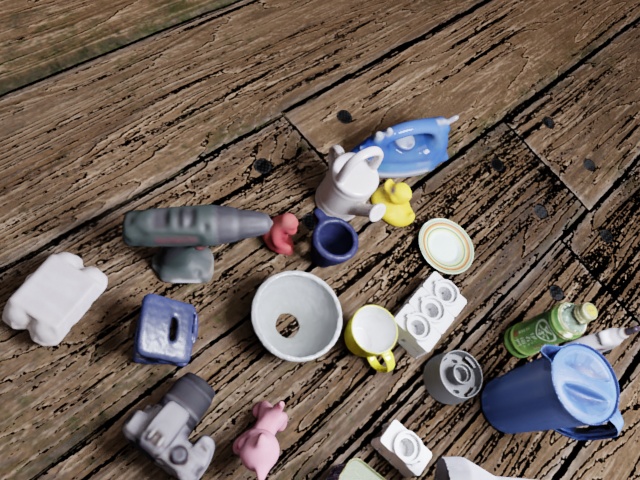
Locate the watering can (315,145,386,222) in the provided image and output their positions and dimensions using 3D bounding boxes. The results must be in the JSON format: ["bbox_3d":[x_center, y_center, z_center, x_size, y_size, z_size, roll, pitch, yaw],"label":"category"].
[{"bbox_3d":[0.070,-0.116,1.128,0.173,0.194,0.101,43,60,4],"label":"watering can"}]

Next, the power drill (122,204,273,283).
[{"bbox_3d":[-0.211,0.003,0.962,0.230,0.208,0.075,2,65,-19],"label":"power drill"}]

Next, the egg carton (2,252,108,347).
[{"bbox_3d":[-0.425,0.093,0.923,0.107,0.069,0.150,33,59,-2],"label":"egg carton"}]

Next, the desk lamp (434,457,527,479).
[{"bbox_3d":[0.257,0.421,0.928,0.203,0.213,0.118,8,63,-16],"label":"desk lamp"}]

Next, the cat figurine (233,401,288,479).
[{"bbox_3d":[-0.089,0.315,0.910,0.067,0.117,0.128,30,59,-4],"label":"cat figurine"}]

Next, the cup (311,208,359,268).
[{"bbox_3d":[0.010,0.004,1.107,0.092,0.095,0.117,-26,76,-28],"label":"cup"}]

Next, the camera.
[{"bbox_3d":[-0.213,0.285,0.890,0.143,0.100,0.137,37,59,0],"label":"camera"}]

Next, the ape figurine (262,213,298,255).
[{"bbox_3d":[-0.069,-0.020,1.091,0.076,0.092,0.078,31,59,-3],"label":"ape figurine"}]

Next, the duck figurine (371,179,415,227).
[{"bbox_3d":[0.165,-0.084,1.209,0.104,0.086,0.078,47,60,6],"label":"duck figurine"}]

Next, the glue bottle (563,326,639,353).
[{"bbox_3d":[0.581,0.204,1.171,0.078,0.173,0.037,-2,66,-20],"label":"glue bottle"}]

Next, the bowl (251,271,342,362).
[{"bbox_3d":[-0.048,0.144,1.031,0.168,0.074,0.167,8,63,-16],"label":"bowl"}]

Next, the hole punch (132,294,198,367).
[{"bbox_3d":[-0.252,0.149,0.946,0.101,0.091,0.108,8,63,-16],"label":"hole punch"}]

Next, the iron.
[{"bbox_3d":[0.176,-0.215,1.243,0.259,0.141,0.118,-14,71,-25],"label":"iron"}]
